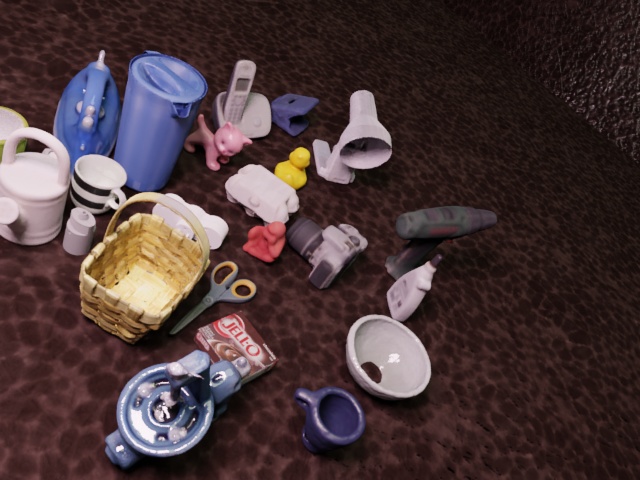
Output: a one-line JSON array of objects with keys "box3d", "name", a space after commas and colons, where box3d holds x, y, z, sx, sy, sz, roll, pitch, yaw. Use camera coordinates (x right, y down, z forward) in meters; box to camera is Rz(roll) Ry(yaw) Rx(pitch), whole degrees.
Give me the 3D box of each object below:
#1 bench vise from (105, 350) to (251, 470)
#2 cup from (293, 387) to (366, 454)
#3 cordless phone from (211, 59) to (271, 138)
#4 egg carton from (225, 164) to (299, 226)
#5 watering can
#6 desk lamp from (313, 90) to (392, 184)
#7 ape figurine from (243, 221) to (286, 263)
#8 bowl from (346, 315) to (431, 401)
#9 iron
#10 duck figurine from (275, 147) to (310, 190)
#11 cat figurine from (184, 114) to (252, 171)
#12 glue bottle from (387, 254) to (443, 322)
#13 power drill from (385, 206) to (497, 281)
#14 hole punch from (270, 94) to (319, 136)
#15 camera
[{"box3d": [-0.176, 0.189, 0.757, 0.121, 0.219, 0.208, 37, 40, 4], "name": "bench vise"}, {"box3d": [-0.001, 0.281, 0.880, 0.118, 0.095, 0.092, 32, 40, -1], "name": "cup"}, {"box3d": [-0.162, -0.324, 1.311, 0.148, 0.185, 0.094, -14, 58, -41], "name": "cordless phone"}, {"box3d": [-0.120, -0.091, 1.195, 0.150, 0.069, 0.107, 35, 40, 2], "name": "egg carton"}, {"box3d": [-0.438, -0.083, 0.876, 0.101, 0.194, 0.172, 7, 46, -28], "name": "watering can"}, {"box3d": [0.074, -0.233, 1.355, 0.118, 0.213, 0.203, 11, 44, -24], "name": "desk lamp"}, {"box3d": [-0.096, -0.003, 1.104, 0.076, 0.092, 0.077, -3, 51, -35], "name": "ape figurine"}, {"box3d": [0.110, 0.222, 1.030, 0.168, 0.074, 0.167, 19, 42, -17], "name": "bowl"}, {"box3d": [-0.432, -0.238, 1.078, 0.119, 0.141, 0.258, 11, 45, -25], "name": "iron"}, {"box3d": [-0.055, -0.169, 1.304, 0.077, 0.086, 0.104, 30, 40, -4], "name": "duck figurine"}, {"box3d": [-0.215, -0.217, 1.220, 0.128, 0.117, 0.067, 36, 40, 3], "name": "cat figurine"}, {"box3d": [0.194, 0.087, 1.144, 0.037, 0.173, 0.078, 14, 43, -22], "name": "glue bottle"}, {"box3d": [0.243, 0.004, 1.233, 0.230, 0.208, 0.075, 3, 48, -32], "name": "power drill"}, {"box3d": [-0.070, -0.334, 1.456, 0.101, 0.091, 0.109, 35, 40, 2], "name": "hole punch"}, {"box3d": [0.011, 0.004, 1.162, 0.136, 0.100, 0.143, 41, 40, 9], "name": "camera"}]
